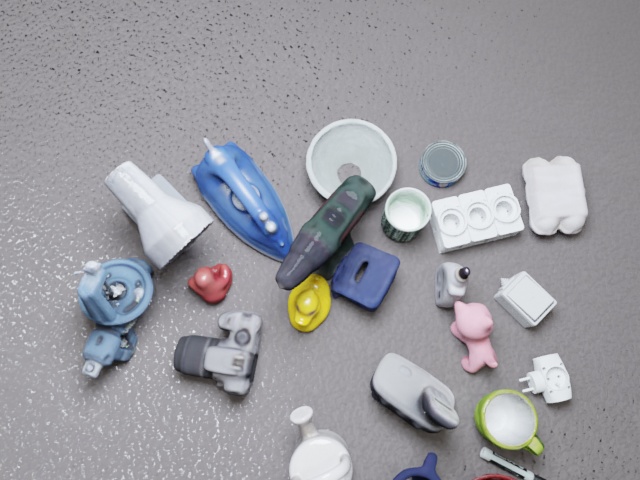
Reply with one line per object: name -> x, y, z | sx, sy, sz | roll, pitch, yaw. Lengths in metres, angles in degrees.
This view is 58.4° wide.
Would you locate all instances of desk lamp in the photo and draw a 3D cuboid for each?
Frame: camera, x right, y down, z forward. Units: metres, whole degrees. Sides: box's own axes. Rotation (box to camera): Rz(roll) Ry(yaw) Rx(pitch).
desk lamp -> -0.273, -0.042, 0.975 | 0.118, 0.213, 0.203 | -44, 81, -9

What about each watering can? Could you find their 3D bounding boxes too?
watering can -> -0.003, 0.352, 0.897 | 0.101, 0.194, 0.173 | -42, 80, -9

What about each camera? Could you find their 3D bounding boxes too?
camera -> -0.175, 0.187, 0.981 | 0.136, 0.101, 0.143 | 8, 77, 2

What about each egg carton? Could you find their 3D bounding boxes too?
egg carton -> 0.433, -0.082, 1.061 | 0.107, 0.069, 0.150 | -4, 77, -1

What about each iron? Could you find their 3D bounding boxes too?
iron -> -0.126, -0.070, 1.019 | 0.119, 0.141, 0.258 | -38, 80, -8

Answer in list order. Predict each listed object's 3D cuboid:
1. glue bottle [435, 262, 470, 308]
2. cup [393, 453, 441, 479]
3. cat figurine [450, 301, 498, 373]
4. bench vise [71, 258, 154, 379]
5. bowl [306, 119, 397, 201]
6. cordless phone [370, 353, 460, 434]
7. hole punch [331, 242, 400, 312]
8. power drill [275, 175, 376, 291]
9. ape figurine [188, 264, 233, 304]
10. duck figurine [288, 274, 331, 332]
glue bottle -> 0.229, 0.069, 0.973 | 0.037, 0.173, 0.078 | 4, 77, 1
cup -> 0.158, 0.401, 0.938 | 0.091, 0.095, 0.118 | 22, 78, 5
cat figurine -> 0.270, 0.162, 0.980 | 0.067, 0.118, 0.128 | -18, 78, -4
bench vise -> -0.339, 0.118, 0.935 | 0.121, 0.220, 0.207 | -4, 77, -1
bowl -> 0.057, -0.135, 1.068 | 0.167, 0.075, 0.167 | 0, 77, 0
cordless phone -> 0.156, 0.250, 0.926 | 0.147, 0.185, 0.094 | 30, 79, 7
hole punch -> 0.078, 0.065, 1.015 | 0.101, 0.091, 0.109 | 28, 79, 6
power drill -> 0.009, 0.003, 0.968 | 0.075, 0.208, 0.230 | 34, 79, 8
ape figurine -> -0.196, 0.072, 1.012 | 0.078, 0.092, 0.076 | -2, 77, 0
duck figurine -> -0.019, 0.108, 1.008 | 0.077, 0.086, 0.105 | 19, 78, 4
